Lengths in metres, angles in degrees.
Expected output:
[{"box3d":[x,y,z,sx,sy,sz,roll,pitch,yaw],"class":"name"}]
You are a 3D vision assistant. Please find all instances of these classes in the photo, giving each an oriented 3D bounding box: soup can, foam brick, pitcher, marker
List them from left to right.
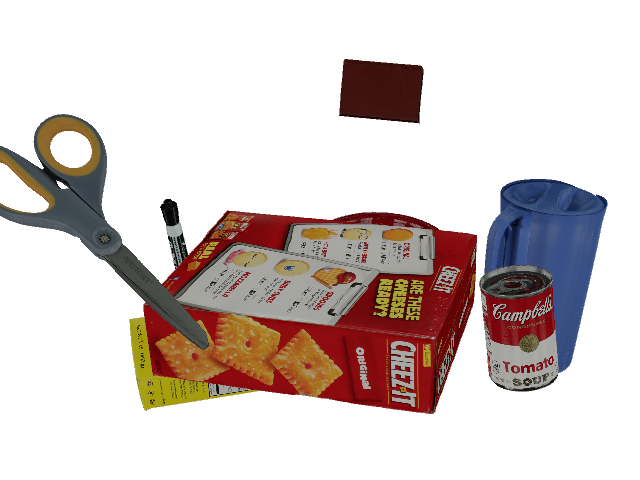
[{"box3d":[-0.160,0.008,1.200,0.020,0.121,0.020,-7,30,4],"class":"marker"},{"box3d":[0.058,-0.143,1.017,0.078,0.051,0.053,6,14,3],"class":"foam brick"},{"box3d":[0.189,0.083,1.013,0.068,0.102,0.068,-8,21,3],"class":"soup can"},{"box3d":[0.280,0.051,1.387,0.149,0.243,0.145,5,22,4],"class":"pitcher"}]

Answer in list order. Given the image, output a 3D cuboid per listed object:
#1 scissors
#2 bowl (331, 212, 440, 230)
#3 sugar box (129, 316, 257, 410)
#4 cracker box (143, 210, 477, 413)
[{"box3d":[-0.132,-0.016,0.682,0.202,0.096,0.016,29,-30,11],"class":"scissors"},{"box3d":[0.067,0.029,1.198,0.162,0.055,0.162,0,31,0],"class":"bowl"},{"box3d":[-0.088,0.102,1.009,0.176,0.048,0.093,-11,37,-8],"class":"sugar box"},{"box3d":[-0.001,0.049,0.806,0.214,0.072,0.164,6,28,17],"class":"cracker box"}]
